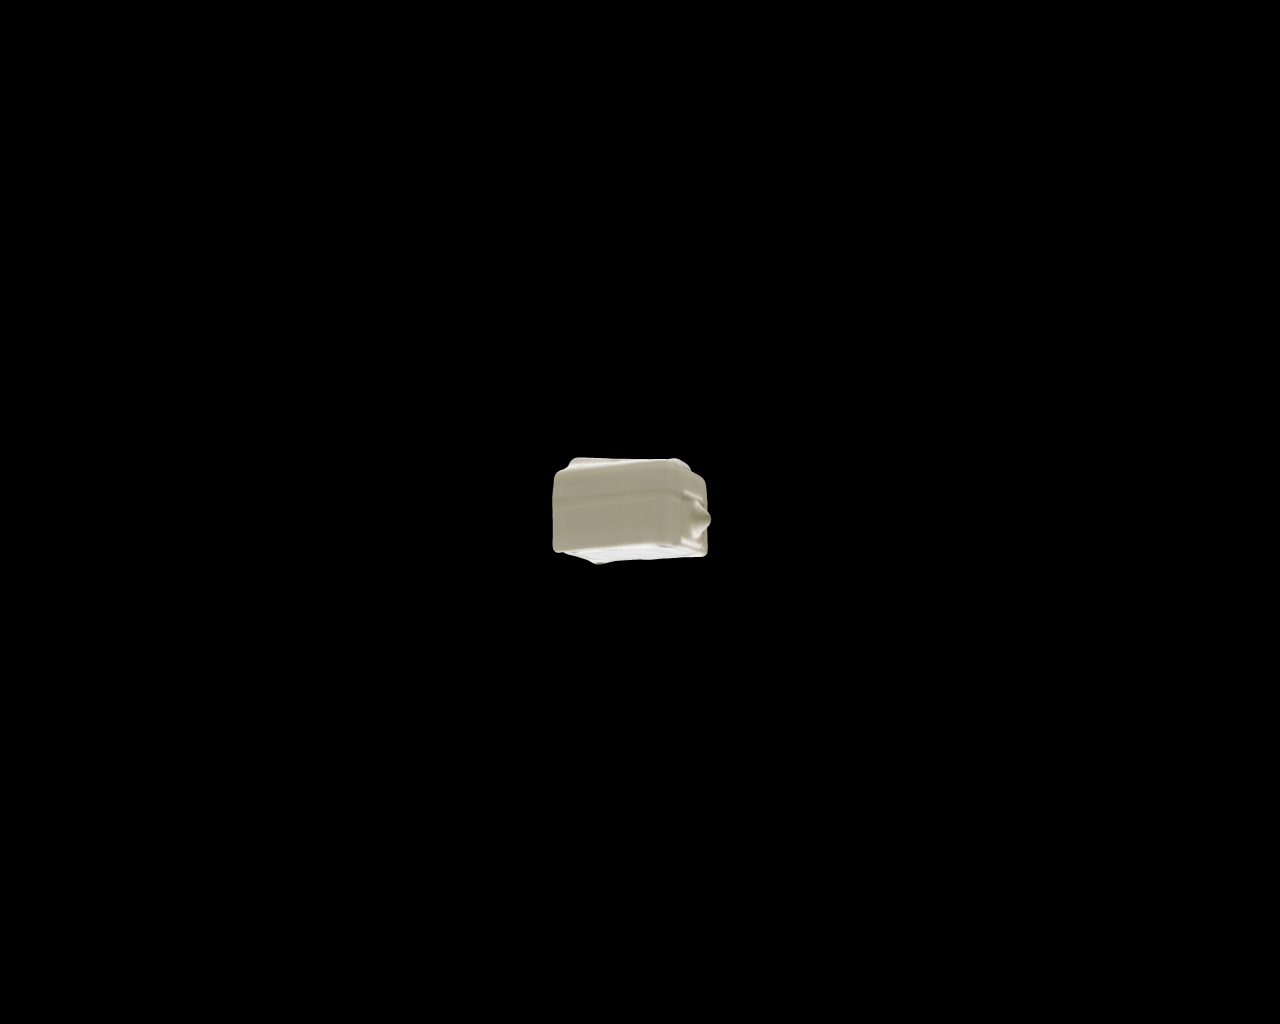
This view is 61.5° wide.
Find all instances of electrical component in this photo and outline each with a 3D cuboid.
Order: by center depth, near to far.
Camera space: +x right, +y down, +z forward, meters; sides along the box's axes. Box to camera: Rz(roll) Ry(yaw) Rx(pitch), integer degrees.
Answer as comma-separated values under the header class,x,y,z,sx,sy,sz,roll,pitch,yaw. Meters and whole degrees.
class,x,y,z,sx,sy,sz,roll,pitch,yaw
electrical component,0.001,-0.003,0.650,0.096,0.061,0.061,-5,-11,24
